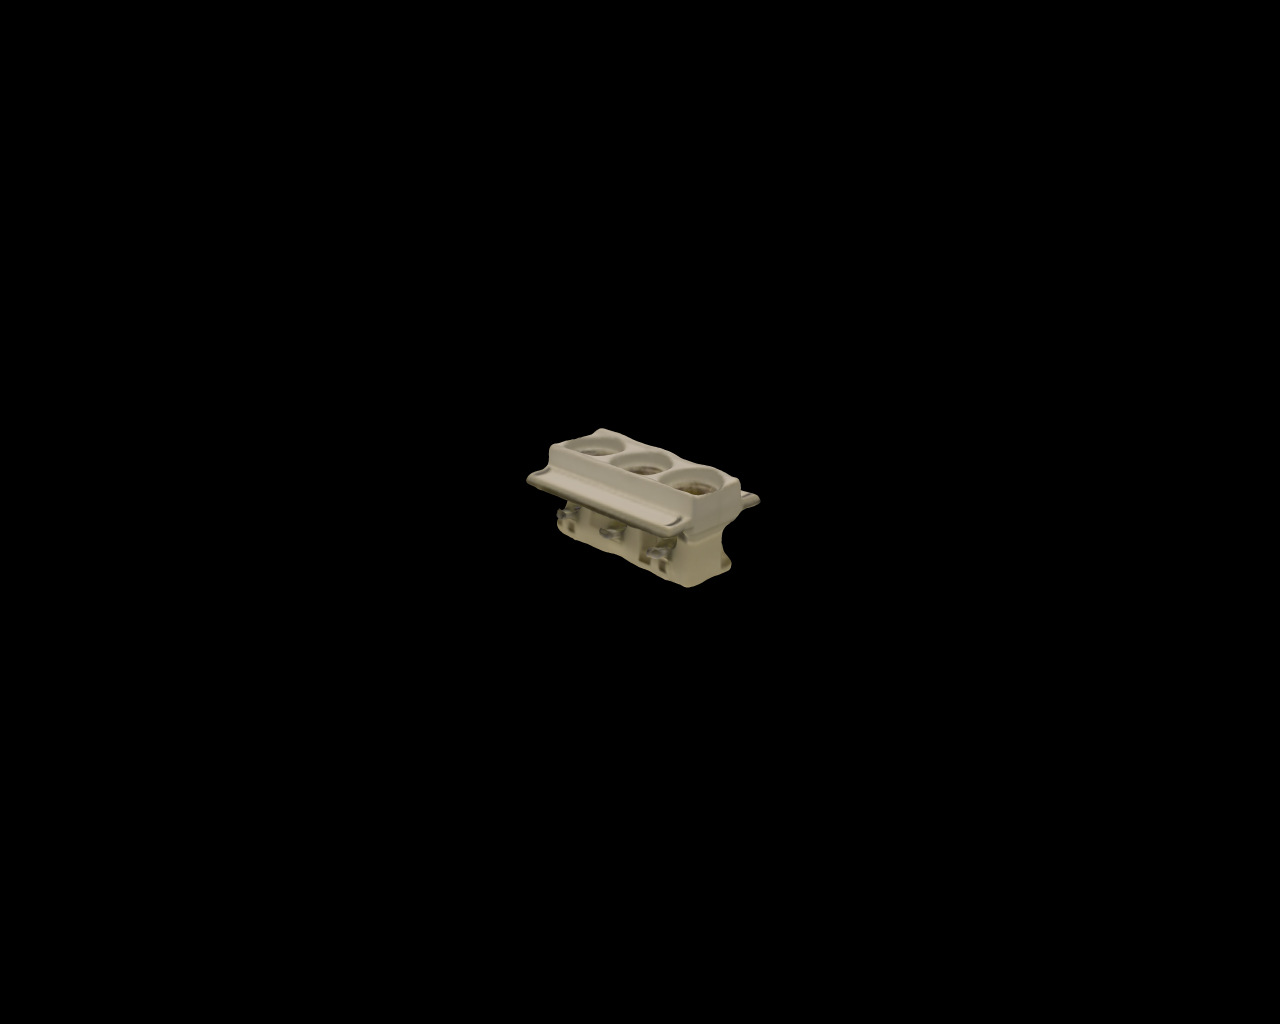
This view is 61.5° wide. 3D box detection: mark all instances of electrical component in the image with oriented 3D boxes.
[{"bbox_3d":[0.001,-0.003,0.650,0.079,0.063,0.121,-22,32,-40],"label":"electrical component"}]
